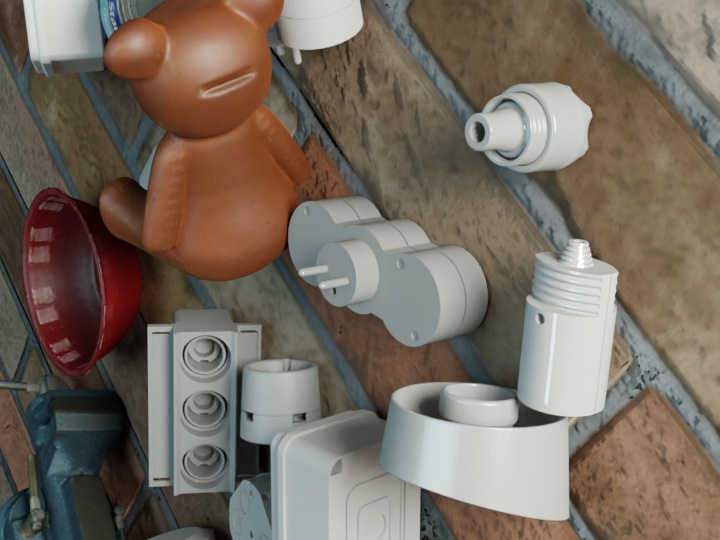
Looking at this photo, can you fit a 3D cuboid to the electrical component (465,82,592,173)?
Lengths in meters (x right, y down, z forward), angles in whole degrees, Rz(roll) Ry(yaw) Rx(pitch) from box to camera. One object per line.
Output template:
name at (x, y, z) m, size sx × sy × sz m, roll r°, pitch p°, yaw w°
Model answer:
electrical component at (0.078, -0.068, 0.516) m, size 0.043 × 0.062 × 0.043 m, roll 14°, pitch 108°, yaw 49°

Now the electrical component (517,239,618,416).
electrical component at (0.102, 0.025, 0.522) m, size 0.043 × 0.043 × 0.081 m, roll 21°, pitch 114°, yaw 47°

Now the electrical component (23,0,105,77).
electrical component at (-0.233, -0.212, 0.843) m, size 0.109 × 0.056 × 0.108 m, roll -162°, pitch 66°, yaw -75°

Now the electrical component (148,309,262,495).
electrical component at (-0.113, 0.093, 0.779) m, size 0.063 × 0.079 × 0.121 m, roll -124°, pitch 35°, yaw -71°

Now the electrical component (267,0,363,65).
electrical component at (-0.051, -0.162, 0.664) m, size 0.138 × 0.052 × 0.073 m, roll 35°, pitch 147°, yaw 42°

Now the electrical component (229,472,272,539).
electrical component at (-0.051, 0.174, 0.729) m, size 0.080 × 0.051 × 0.080 m, roll 16°, pitch 108°, yaw 58°

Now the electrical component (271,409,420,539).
electrical component at (-0.010, 0.149, 0.658) m, size 0.057 × 0.078 × 0.113 m, roll 14°, pitch 109°, yaw 46°

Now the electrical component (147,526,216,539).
electrical component at (-0.149, 0.238, 0.849) m, size 0.080 × 0.080 × 0.051 m, roll -16°, pitch 90°, yaw 51°

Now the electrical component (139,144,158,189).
electrical component at (-0.134, -0.080, 0.791) m, size 0.040 × 0.040 × 0.078 m, roll 61°, pitch 137°, yaw 22°

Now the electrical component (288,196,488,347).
electrical component at (0.000, 0.000, 0.617) m, size 0.138 × 0.074 × 0.052 m, roll 31°, pitch 121°, yaw 43°

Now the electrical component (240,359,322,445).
electrical component at (-0.053, 0.087, 0.718) m, size 0.055 × 0.055 × 0.047 m, roll 7°, pitch 99°, yaw 50°

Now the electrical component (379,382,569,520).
electrical component at (0.060, 0.093, 0.550) m, size 0.099 × 0.099 × 0.064 m, roll 13°, pitch 102°, yaw 49°
